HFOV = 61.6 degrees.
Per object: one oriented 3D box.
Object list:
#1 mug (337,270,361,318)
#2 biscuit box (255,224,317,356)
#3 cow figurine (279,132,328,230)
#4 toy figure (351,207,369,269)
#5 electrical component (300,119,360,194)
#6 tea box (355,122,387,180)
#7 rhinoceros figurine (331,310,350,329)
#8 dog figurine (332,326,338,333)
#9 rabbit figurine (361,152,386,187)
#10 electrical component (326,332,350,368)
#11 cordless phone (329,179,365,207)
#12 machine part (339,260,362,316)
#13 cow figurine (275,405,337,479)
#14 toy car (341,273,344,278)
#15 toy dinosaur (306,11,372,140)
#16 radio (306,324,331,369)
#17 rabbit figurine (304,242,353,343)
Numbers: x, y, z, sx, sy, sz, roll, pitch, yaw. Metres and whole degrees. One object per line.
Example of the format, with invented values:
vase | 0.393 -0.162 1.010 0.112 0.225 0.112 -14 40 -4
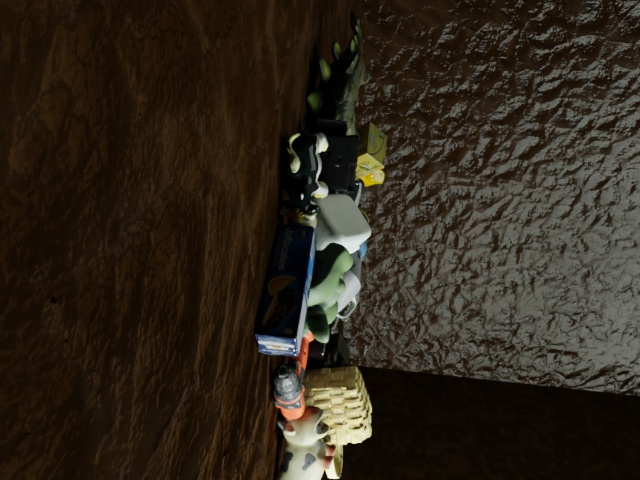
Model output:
mug | 0.029 0.123 1.144 0.107 0.081 0.109 -45 123 -28
biscuit box | -0.048 0.070 0.816 0.059 0.063 0.203 86 10 -52
cow figurine | -0.028 -0.086 0.855 0.098 0.068 0.167 -41 132 -74
toy figure | 0.070 -0.006 1.214 0.180 0.089 0.082 -92 -172 -57
electrical component | 0.015 -0.156 1.000 0.058 0.115 0.134 -59 153 -87
tea box | 0.070 -0.195 1.266 0.068 0.170 0.098 30 53 -36
rhinoceros figurine | 0.024 0.161 1.354 0.190 0.073 0.112 0 108 -63
dog figurine | 0.019 0.186 1.532 0.172 0.121 0.190 -51 160 -74
rabbit figurine | 0.072 -0.215 1.451 0.162 0.173 0.122 -1 -100 51
electrical component | 0.038 0.260 1.231 0.078 0.045 0.102 57 25 -33
cordless phone | 0.029 -0.102 1.422 0.146 0.088 0.184 -67 -161 -12
machine part | 0.059 0.075 1.277 0.079 0.079 0.243 88 6 -50
cow figurine | -0.036 0.414 1.052 0.085 0.127 0.194 -49 157 -79
toy car | -0.004 0.054 1.062 0.109 0.103 0.161 -68 163 -75
toy dinosaur | 0.027 -0.274 1.131 0.198 0.105 0.471 41 59 -74
radio | -0.015 0.240 1.242 0.229 0.073 0.131 84 11 -58
rabbit figurine | -0.002 0.102 0.934 0.170 0.121 0.159 72 24 -50
